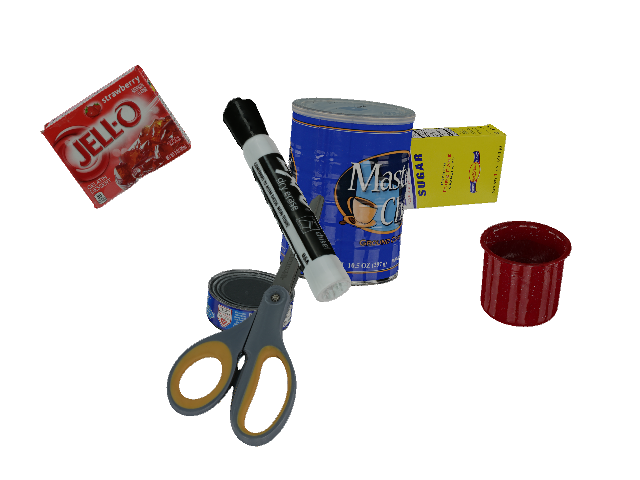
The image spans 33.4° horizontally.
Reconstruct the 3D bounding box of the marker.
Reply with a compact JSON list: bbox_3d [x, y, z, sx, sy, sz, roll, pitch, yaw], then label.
[{"bbox_3d":[-0.019,-0.024,0.528,0.020,0.121,0.020,-22,-27,-12],"label":"marker"}]

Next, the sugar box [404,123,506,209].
[{"bbox_3d":[0.134,-0.088,1.294,0.176,0.093,0.048,-7,26,-22],"label":"sugar box"}]

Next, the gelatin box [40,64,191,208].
[{"bbox_3d":[-0.155,-0.079,0.812,0.089,0.073,0.030,-32,18,3],"label":"gelatin box"}]

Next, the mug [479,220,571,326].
[{"bbox_3d":[0.209,0.031,1.128,0.093,0.081,0.117,-5,30,-8],"label":"mug"}]

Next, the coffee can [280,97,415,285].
[{"bbox_3d":[0.022,-0.043,0.899,0.103,0.140,0.103,5,14,-1],"label":"coffee can"}]

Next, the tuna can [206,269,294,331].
[{"bbox_3d":[-0.069,0.062,1.052,0.086,0.034,0.086,6,24,-3],"label":"tuna can"}]

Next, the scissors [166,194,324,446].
[{"bbox_3d":[-0.051,0.049,0.743,0.096,0.201,0.016,0,-36,7],"label":"scissors"}]
